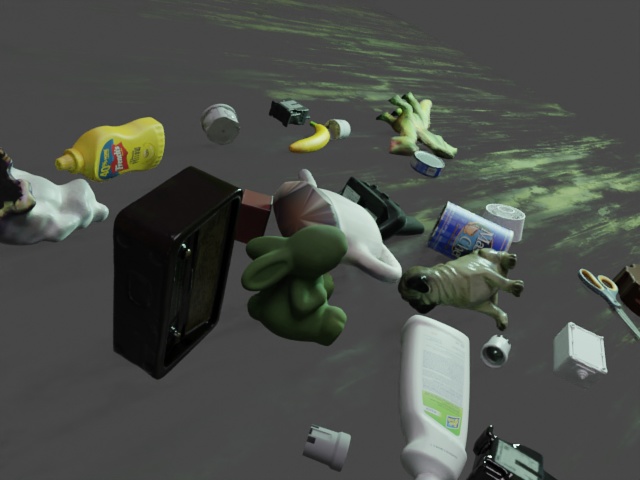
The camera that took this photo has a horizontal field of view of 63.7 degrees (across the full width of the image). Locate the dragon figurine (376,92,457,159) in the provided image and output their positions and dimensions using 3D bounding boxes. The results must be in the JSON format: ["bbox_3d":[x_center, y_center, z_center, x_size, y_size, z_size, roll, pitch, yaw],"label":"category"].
[{"bbox_3d":[0.311,-0.326,1.543,0.415,0.120,0.245,-24,71,-46],"label":"dragon figurine"}]

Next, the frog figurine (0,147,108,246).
[{"bbox_3d":[-0.395,-0.045,0.733,0.138,0.123,0.158,26,-4,22],"label":"frog figurine"}]

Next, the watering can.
[{"bbox_3d":[0.003,-0.046,0.906,0.223,0.103,0.353,18,23,-50],"label":"watering can"}]
